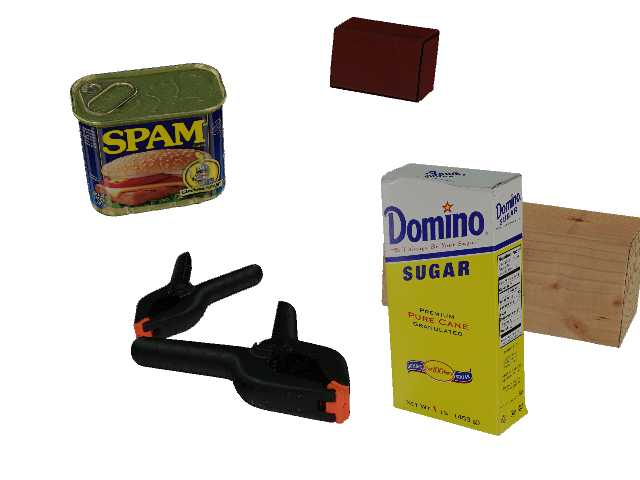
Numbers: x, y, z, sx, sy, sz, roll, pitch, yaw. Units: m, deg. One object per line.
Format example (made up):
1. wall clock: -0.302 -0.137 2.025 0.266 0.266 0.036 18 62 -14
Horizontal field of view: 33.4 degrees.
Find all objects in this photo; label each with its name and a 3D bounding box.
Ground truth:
1. wood block: 0.165 0.018 0.922 0.206 0.090 0.090 9 19 23
2. foam brick: 0.052 -0.149 0.877 0.078 0.051 0.053 13 25 18
3. can of meat: -0.116 -0.068 0.737 0.102 0.084 0.057 -9 43 -12
4. sugar box: 0.092 0.039 0.739 0.094 0.176 0.048 8 23 39
5. clamp: -0.036 0.099 0.894 0.164 0.036 0.210 -17 23 -40
6. clamp: -0.146 0.065 1.224 0.120 0.039 0.171 -1 31 26
